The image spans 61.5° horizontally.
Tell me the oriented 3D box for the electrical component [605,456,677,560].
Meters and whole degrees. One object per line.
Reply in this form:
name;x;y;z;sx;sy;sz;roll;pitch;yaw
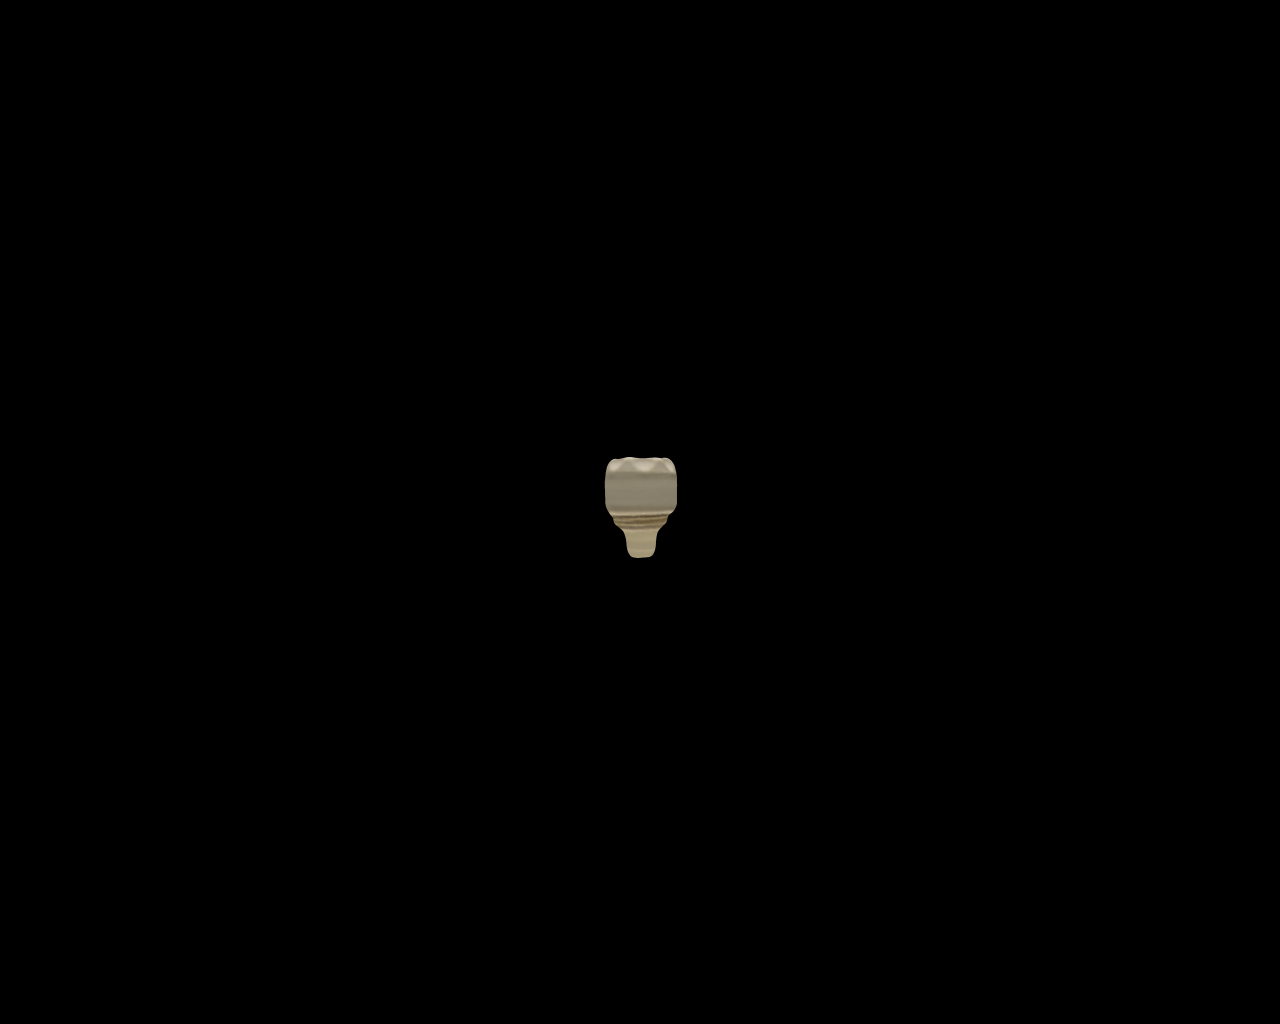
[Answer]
electrical component;0.001;-0.003;0.650;0.043;0.062;0.043;0;2;0
